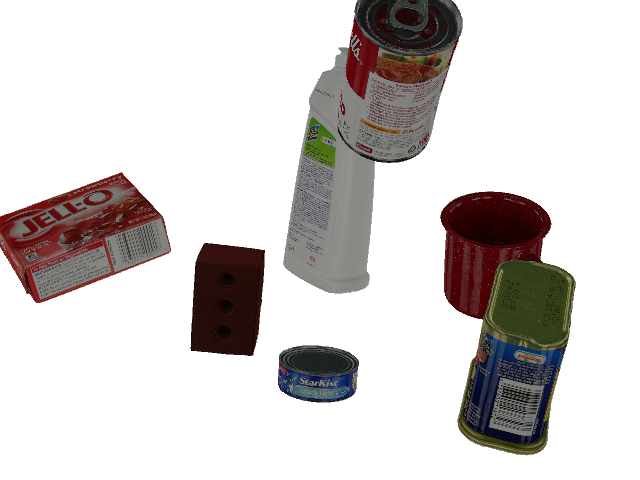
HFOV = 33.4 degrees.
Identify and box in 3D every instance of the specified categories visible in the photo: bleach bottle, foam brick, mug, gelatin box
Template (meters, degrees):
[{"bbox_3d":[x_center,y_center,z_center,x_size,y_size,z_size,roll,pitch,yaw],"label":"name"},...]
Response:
[{"bbox_3d":[0.021,-0.077,1.142,0.067,0.251,0.103,-8,24,-40],"label":"bleach bottle"},{"bbox_3d":[-0.075,0.047,0.871,0.053,0.078,0.051,5,14,1],"label":"foam brick"},{"bbox_3d":[0.156,0.020,0.918,0.093,0.081,0.117,-20,37,-27],"label":"mug"},{"bbox_3d":[-0.146,-0.004,0.649,0.089,0.030,0.073,-22,33,-20],"label":"gelatin box"}]

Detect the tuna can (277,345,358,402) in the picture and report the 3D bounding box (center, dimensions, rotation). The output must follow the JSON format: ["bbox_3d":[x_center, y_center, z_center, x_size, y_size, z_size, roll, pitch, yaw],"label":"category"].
[{"bbox_3d":[-0.003,0.142,1.139,0.086,0.034,0.086,4,14,-1],"label":"tuna can"}]

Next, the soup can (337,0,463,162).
[{"bbox_3d":[0.050,-0.109,0.699,0.068,0.068,0.102,0,-37,-8],"label":"soup can"}]

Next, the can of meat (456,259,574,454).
[{"bbox_3d":[0.127,0.071,0.683,0.057,0.084,0.102,13,31,10],"label":"can of meat"}]
